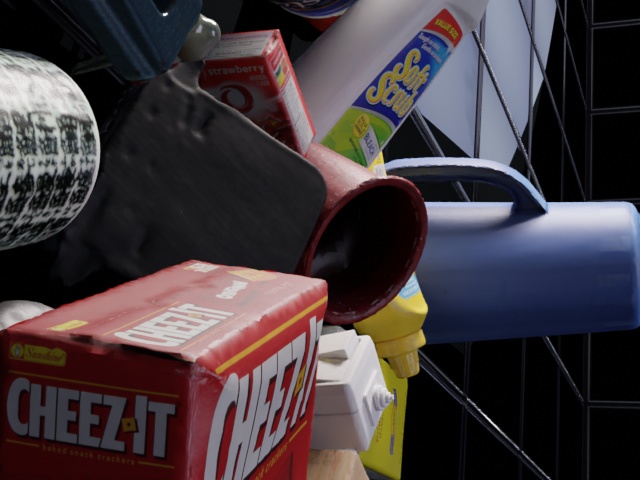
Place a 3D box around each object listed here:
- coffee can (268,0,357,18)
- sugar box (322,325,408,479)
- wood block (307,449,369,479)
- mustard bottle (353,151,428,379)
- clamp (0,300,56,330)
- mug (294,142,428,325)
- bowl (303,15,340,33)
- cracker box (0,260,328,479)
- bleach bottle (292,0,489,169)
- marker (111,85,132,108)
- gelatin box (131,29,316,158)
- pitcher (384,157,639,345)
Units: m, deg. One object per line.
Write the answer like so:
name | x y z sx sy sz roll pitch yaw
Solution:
coffee can | -0.022 -0.203 0.676 0.140 0.103 0.103 -6 94 -69
sugar box | 0.024 0.134 0.854 0.176 0.048 0.093 45 47 -63
wood block | -0.029 0.235 0.638 0.206 0.090 0.091 -72 151 -41
mustard bottle | 0.042 0.015 0.833 0.096 0.058 0.191 -20 93 -72
clamp | -0.112 0.051 0.338 0.171 0.039 0.120 -38 136 -74
mug | -0.004 0.001 0.630 0.117 0.082 0.093 -55 138 -2
bowl | 0.008 -0.223 0.827 0.162 0.055 0.162 -2 90 -70
cracker box | -0.052 0.125 0.391 0.164 0.072 0.214 -26 122 -75
bleach bottle | 0.043 -0.129 0.722 0.250 0.068 0.102 -51 150 -9
marker | -0.091 -0.030 0.596 0.020 0.020 0.121 -62 144 -53
gelatin box | -0.055 -0.077 0.596 0.030 0.089 0.073 -69 149 -41
pitcher | 0.151 0.017 0.919 0.149 0.243 0.145 56 34 -64
